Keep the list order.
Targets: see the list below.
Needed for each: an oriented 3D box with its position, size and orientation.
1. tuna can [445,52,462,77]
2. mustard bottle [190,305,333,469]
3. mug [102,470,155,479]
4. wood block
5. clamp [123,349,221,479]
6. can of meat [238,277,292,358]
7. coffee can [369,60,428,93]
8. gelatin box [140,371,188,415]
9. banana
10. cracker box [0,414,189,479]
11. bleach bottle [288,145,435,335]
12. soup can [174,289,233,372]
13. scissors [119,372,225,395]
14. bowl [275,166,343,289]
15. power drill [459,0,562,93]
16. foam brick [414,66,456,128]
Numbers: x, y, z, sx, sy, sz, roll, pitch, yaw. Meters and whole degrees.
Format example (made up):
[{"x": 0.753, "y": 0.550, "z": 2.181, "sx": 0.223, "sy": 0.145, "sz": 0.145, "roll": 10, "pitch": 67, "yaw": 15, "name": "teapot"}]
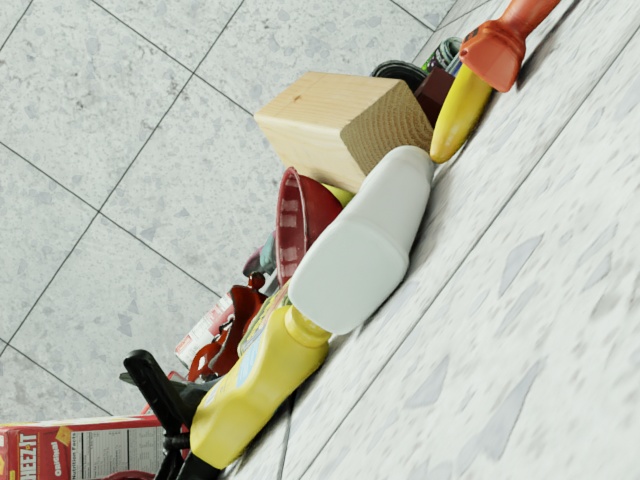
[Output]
[{"x": 0.164, "y": -0.190, "z": 1.204, "sx": 0.086, "sy": 0.033, "sz": 0.086, "roll": -54, "pitch": 4, "yaw": 5, "name": "tuna can"}, {"x": -0.042, "y": 0.111, "z": 0.908, "sx": 0.192, "sy": 0.058, "sz": 0.096, "roll": -52, "pitch": 6, "yaw": 38, "name": "mustard bottle"}, {"x": -0.185, "y": 0.278, "z": 1.001, "sx": 0.117, "sy": 0.093, "sz": 0.082, "roll": -62, "pitch": 1, "yaw": -22, "name": "mug"}, {"x": 0.025, "y": -0.116, "z": 1.132, "sx": 0.090, "sy": 0.090, "sz": 0.206, "roll": -40, "pitch": 26, "yaw": -14, "name": "wood block"}, {"x": -0.126, "y": 0.174, "z": 0.973, "sx": 0.209, "sy": 0.036, "sz": 0.164, "roll": 0, "pitch": -94, "yaw": -74, "name": "clamp"}, {"x": -0.023, "y": 0.075, "z": 1.014, "sx": 0.084, "sy": 0.057, "sz": 0.102, "roll": -48, "pitch": 8, "yaw": 42, "name": "can of meat"}, {"x": 0.075, "y": -0.133, "z": 1.281, "sx": 0.102, "sy": 0.103, "sz": 0.141, "roll": -57, "pitch": 5, "yaw": -39, "name": "coffee can"}, {"x": -0.171, "y": 0.217, "z": 1.337, "sx": 0.073, "sy": 0.089, "sz": 0.030, "roll": -53, "pitch": 4, "yaw": 23, "name": "gelatin box"}, {"x": 0.141, "y": -0.134, "z": 1.005, "sx": 0.197, "sy": 0.037, "sz": 0.070, "roll": -58, "pitch": -13, "yaw": -59, "name": "banana"}, {"x": -0.247, "y": 0.226, "z": 1.134, "sx": 0.164, "sy": 0.213, "sz": 0.072, "roll": -15, "pitch": 76, "yaw": 59, "name": "cracker box"}, {"x": 0.053, "y": -0.024, "z": 0.893, "sx": 0.103, "sy": 0.068, "sz": 0.250, "roll": -51, "pitch": 3, "yaw": 32, "name": "bleach bottle"}, {"x": -0.118, "y": 0.119, "z": 1.283, "sx": 0.102, "sy": 0.068, "sz": 0.068, "roll": -47, "pitch": 3, "yaw": -1, "name": "soup can"}, {"x": -0.111, "y": 0.138, "z": 1.042, "sx": 0.096, "sy": 0.016, "sz": 0.201, "roll": -38, "pitch": -34, "yaw": 0, "name": "scissors"}, {"x": -0.008, "y": 0.001, "z": 1.153, "sx": 0.162, "sy": 0.055, "sz": 0.162, "roll": 180, "pitch": 90, "yaw": -76, "name": "bowl"}, {"x": 0.192, "y": -0.210, "z": 0.866, "sx": 0.188, "sy": 0.057, "sz": 0.184, "roll": -50, "pitch": 1, "yaw": 21, "name": "power drill"}, {"x": 0.120, "y": -0.138, "z": 1.152, "sx": 0.078, "sy": 0.051, "sz": 0.053, "roll": -50, "pitch": 6, "yaw": 49, "name": "foam brick"}]
